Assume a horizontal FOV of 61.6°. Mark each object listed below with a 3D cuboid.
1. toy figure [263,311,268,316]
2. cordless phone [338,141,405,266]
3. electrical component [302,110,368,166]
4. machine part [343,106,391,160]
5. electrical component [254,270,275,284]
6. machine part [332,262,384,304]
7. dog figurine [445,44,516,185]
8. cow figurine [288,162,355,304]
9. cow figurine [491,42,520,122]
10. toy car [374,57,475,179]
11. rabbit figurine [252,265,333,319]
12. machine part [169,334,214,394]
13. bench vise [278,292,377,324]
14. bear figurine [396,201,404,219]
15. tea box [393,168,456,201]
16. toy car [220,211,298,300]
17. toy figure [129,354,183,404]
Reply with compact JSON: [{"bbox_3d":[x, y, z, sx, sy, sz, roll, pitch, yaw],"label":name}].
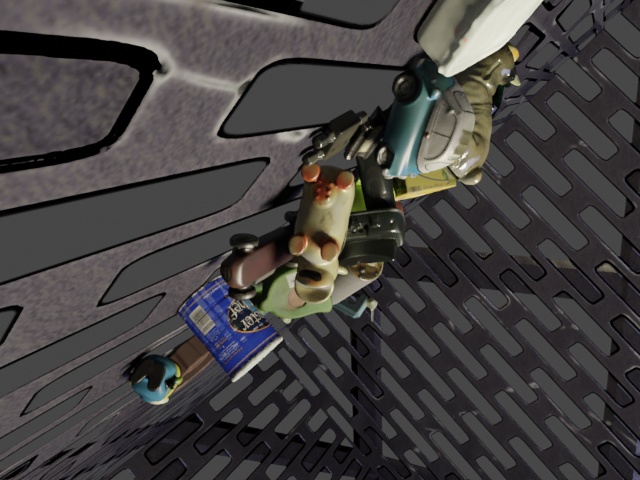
[{"bbox_3d":[-0.153,0.151,1.181,0.064,0.057,0.154,-22,180,13],"label":"toy figure"},{"bbox_3d":[0.053,-0.057,0.837,0.147,0.184,0.089,-7,-156,13],"label":"cordless phone"},{"bbox_3d":[0.020,-0.125,0.653,0.094,0.021,0.063,-38,171,-34],"label":"electrical component"},{"bbox_3d":[0.089,-0.159,0.759,0.139,0.039,0.084,-33,160,-38],"label":"machine part"},{"bbox_3d":[-0.099,0.036,0.874,0.102,0.045,0.078,-34,160,-47],"label":"electrical component"},{"bbox_3d":[0.045,0.064,0.999,0.079,0.079,0.243,-37,178,-31],"label":"machine part"},{"bbox_3d":[0.247,-0.200,0.829,0.190,0.172,0.121,-39,174,11],"label":"dog figurine"},{"bbox_3d":[0.001,-0.007,0.747,0.127,0.086,0.194,-28,127,-80],"label":"cow figurine"},{"bbox_3d":[0.284,-0.251,0.923,0.098,0.068,0.167,-97,-150,-46],"label":"cow figurine"},{"bbox_3d":[0.143,-0.146,0.694,0.109,0.103,0.161,-6,117,-58],"label":"toy car"},{"bbox_3d":[-0.066,0.081,0.994,0.159,0.121,0.170,-28,-160,-2],"label":"rabbit figurine"},{"bbox_3d":[-0.274,0.251,1.157,0.179,0.056,0.179,-42,172,-7],"label":"machine part"},{"bbox_3d":[0.012,0.116,1.226,0.223,0.241,0.128,-53,152,-22],"label":"bench vise"},{"bbox_3d":[0.133,-0.033,1.244,0.196,0.120,0.132,-25,146,38],"label":"bear figurine"},{"bbox_3d":[0.163,-0.112,0.983,0.098,0.068,0.170,-11,180,-17],"label":"tea box"},{"bbox_3d":[-0.074,0.015,0.785,0.202,0.053,0.089,-33,129,-56],"label":"toy car"},{"bbox_3d":[-0.291,0.248,0.968,0.089,0.082,0.180,-36,168,-23],"label":"toy figure"}]
